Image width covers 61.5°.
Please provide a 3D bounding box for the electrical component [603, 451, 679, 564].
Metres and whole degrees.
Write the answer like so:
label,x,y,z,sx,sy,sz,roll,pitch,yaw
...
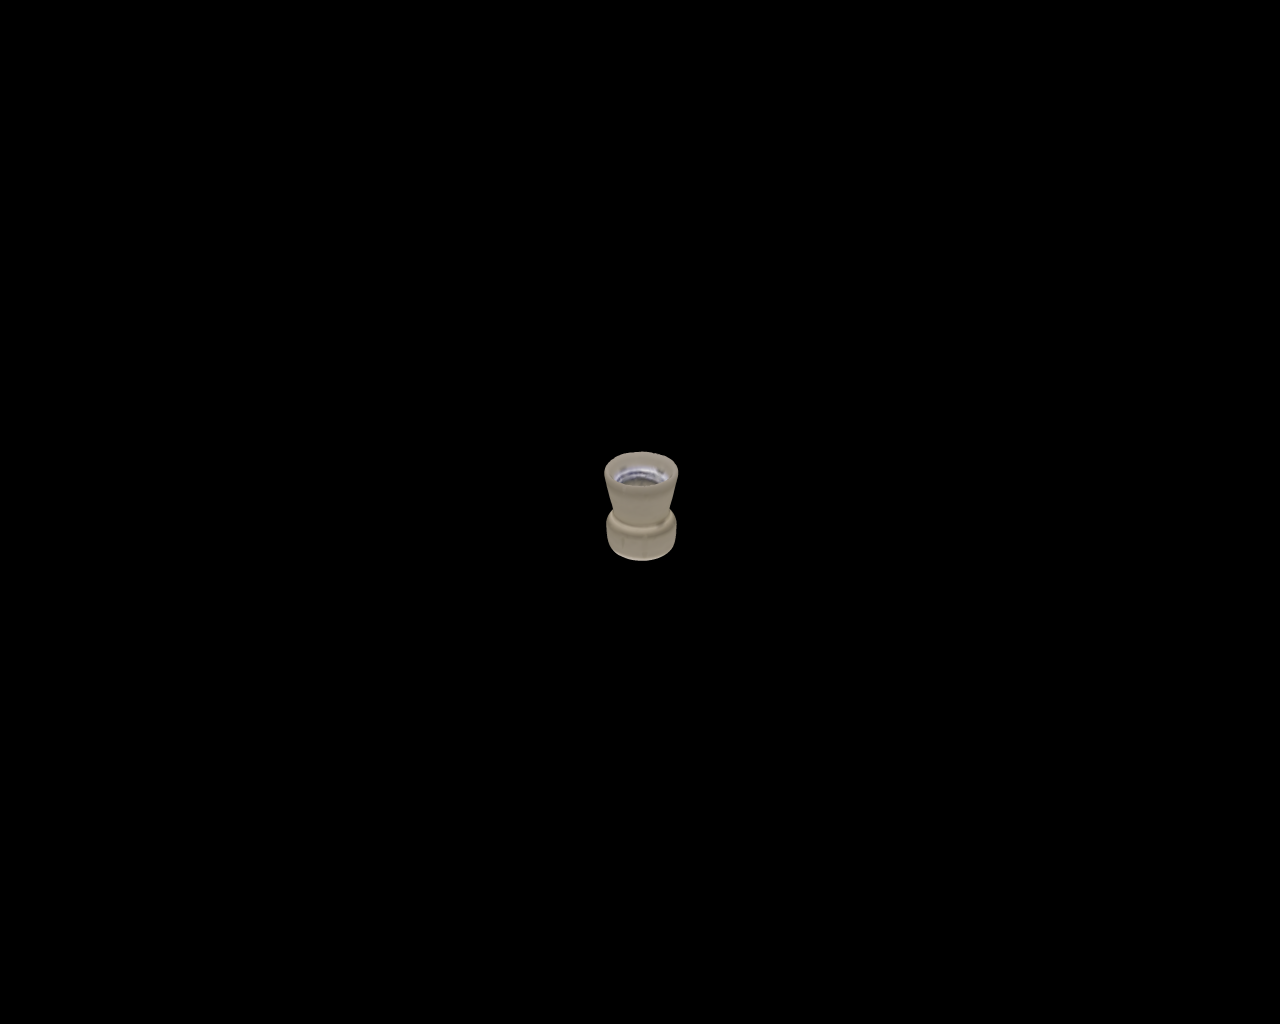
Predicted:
label,x,y,z,sx,sy,sz,roll,pitch,yaw
electrical component,0.001,-0.003,0.650,0.045,0.055,0.045,0,31,0
